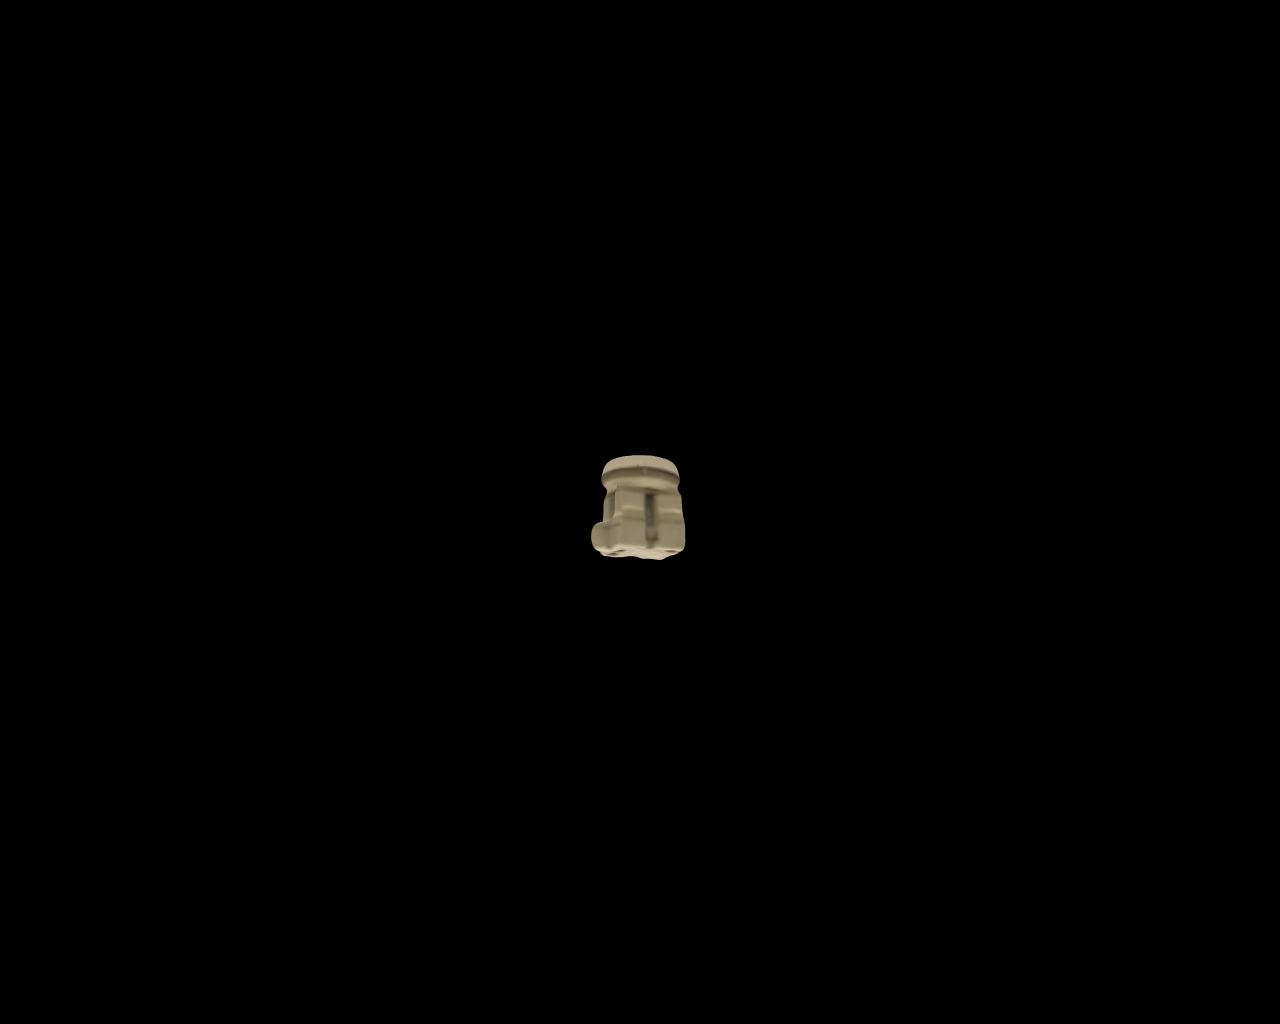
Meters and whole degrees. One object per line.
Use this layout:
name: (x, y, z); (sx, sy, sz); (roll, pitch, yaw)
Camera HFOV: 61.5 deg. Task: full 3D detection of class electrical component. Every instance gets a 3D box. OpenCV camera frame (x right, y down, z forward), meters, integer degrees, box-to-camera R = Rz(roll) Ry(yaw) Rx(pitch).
electrical component: (0.001, -0.003, 0.650); (0.066, 0.055, 0.048); (6, -15, -22)
